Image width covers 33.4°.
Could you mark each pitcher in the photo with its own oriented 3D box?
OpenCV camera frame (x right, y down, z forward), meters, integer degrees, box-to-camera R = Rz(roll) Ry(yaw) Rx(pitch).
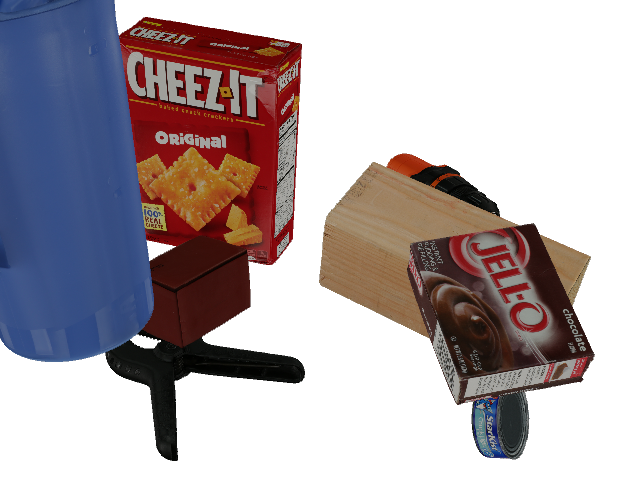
[{"bbox_3d":[-0.185,-0.042,0.676,0.149,0.243,0.145,-10,28,-7],"label":"pitcher"}]

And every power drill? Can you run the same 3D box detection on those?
[{"bbox_3d":[0.131,0.014,1.123,0.057,0.188,0.185,-14,26,-20],"label":"power drill"}]

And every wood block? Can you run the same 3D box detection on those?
[{"bbox_3d":[0.111,0.027,0.920,0.206,0.091,0.090,26,50,18],"label":"wood block"}]

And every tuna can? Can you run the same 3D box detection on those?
[{"bbox_3d":[0.197,0.195,1.167,0.034,0.086,0.086,-4,-2,32],"label":"tuna can"}]

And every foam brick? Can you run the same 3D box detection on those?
[{"bbox_3d":[-0.099,0.037,0.825,0.053,0.051,0.078,18,34,38],"label":"foam brick"}]

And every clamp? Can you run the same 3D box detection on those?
[{"bbox_3d":[-0.129,0.112,1.013,0.164,0.036,0.210,-22,40,-32],"label":"clamp"}]

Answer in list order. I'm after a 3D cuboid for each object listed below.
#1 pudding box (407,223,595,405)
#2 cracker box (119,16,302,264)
[{"bbox_3d":[0.115,0.046,0.700,0.090,0.113,0.039,-10,-36,-9],"label":"pudding box"},{"bbox_3d":[-0.109,-0.092,1.029,0.164,0.214,0.072,12,32,14],"label":"cracker box"}]
